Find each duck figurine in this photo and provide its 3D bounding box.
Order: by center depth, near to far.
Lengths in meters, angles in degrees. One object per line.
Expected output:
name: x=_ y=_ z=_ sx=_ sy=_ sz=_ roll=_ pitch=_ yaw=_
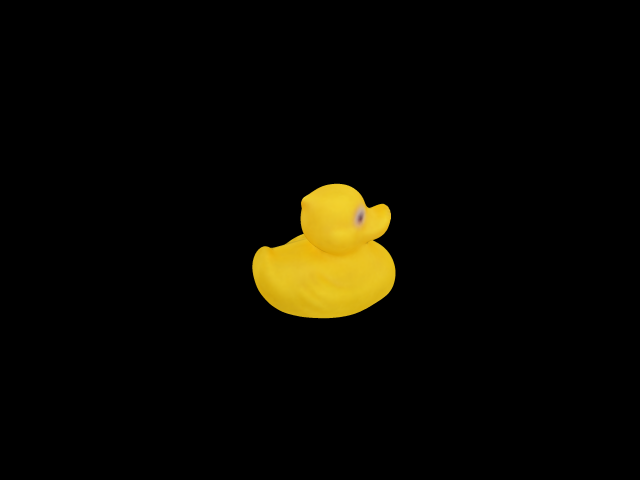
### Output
duck figurine: x=0.004 y=0.001 z=0.400 sx=0.104 sy=0.086 sz=0.077 roll=-7 pitch=39 yaw=-9
